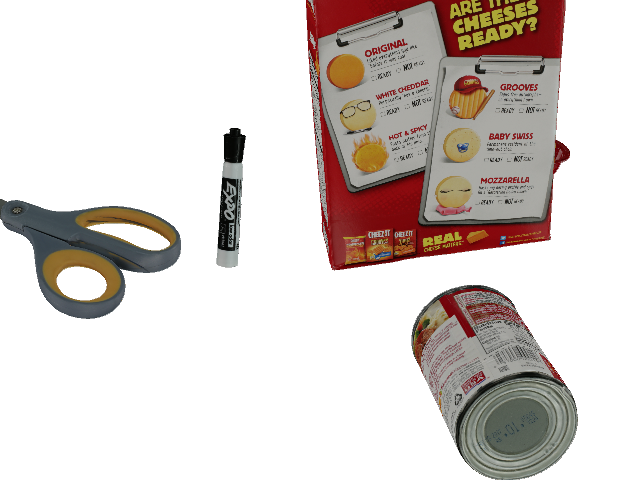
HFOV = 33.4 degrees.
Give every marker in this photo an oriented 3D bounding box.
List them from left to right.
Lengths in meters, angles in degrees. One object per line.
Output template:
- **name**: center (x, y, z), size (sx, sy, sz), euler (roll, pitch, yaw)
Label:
- **marker**: center (-0.077, -0.037, 0.923), size (0.020, 0.121, 0.020), euler (4, 15, -1)

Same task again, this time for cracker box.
- **cracker box**: center (0.077, -0.094, 0.736), size (0.164, 0.214, 0.072), euler (-8, 32, -5)

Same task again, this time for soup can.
- **soup can**: center (0.096, 0.077, 0.599), size (0.068, 0.068, 0.102), euler (0, 24, -10)

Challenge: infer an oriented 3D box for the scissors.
- **scissors**: center (-0.186, -0.001, 0.653), size (0.202, 0.016, 0.096), euler (9, 44, 10)

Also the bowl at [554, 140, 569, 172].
- **bowl**: center (0.209, -0.091, 1.262), size (0.162, 0.055, 0.162), euler (5, 23, -2)
